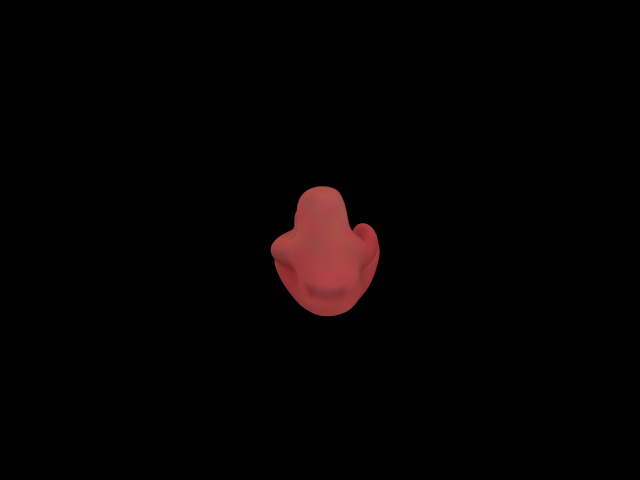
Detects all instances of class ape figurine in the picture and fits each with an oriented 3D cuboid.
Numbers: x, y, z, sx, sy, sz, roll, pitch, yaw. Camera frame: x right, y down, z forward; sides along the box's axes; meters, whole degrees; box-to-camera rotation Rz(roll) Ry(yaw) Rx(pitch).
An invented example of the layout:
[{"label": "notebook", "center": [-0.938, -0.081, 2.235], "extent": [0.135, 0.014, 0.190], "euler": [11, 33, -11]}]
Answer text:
[{"label": "ape figurine", "center": [0.004, 0.001, 0.400], "extent": [0.077, 0.092, 0.076], "euler": [4, 43, 5]}]
